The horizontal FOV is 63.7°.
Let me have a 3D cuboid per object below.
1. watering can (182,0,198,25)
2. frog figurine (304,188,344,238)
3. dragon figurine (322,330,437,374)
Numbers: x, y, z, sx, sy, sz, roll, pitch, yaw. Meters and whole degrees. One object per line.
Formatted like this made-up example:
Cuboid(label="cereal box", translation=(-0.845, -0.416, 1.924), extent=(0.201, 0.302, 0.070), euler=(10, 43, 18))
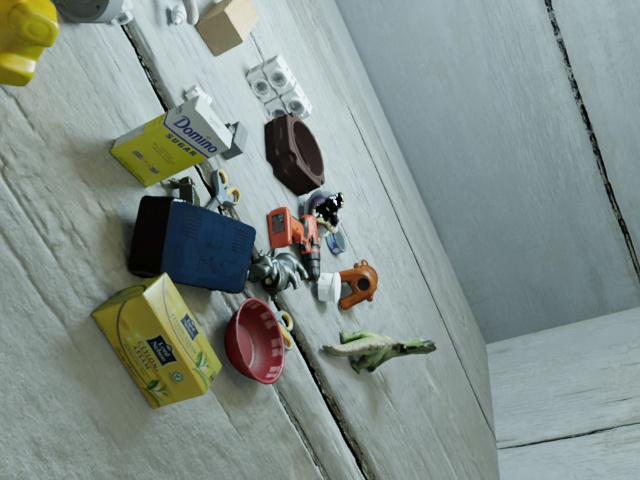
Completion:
Cuboid(label="watering can", translation=(-0.325, -0.640, 1.170), extent=(0.220, 0.103, 0.356), euler=(49, 24, -40))
Cuboid(label="frog figurine", translation=(0.005, -0.075, 1.484), extent=(0.159, 0.123, 0.138), euler=(162, -80, -77))
Cuboid(label="dragon figurine", translation=(0.190, 0.286, 1.390), extent=(0.407, 0.241, 0.124), euler=(24, 55, -63))
